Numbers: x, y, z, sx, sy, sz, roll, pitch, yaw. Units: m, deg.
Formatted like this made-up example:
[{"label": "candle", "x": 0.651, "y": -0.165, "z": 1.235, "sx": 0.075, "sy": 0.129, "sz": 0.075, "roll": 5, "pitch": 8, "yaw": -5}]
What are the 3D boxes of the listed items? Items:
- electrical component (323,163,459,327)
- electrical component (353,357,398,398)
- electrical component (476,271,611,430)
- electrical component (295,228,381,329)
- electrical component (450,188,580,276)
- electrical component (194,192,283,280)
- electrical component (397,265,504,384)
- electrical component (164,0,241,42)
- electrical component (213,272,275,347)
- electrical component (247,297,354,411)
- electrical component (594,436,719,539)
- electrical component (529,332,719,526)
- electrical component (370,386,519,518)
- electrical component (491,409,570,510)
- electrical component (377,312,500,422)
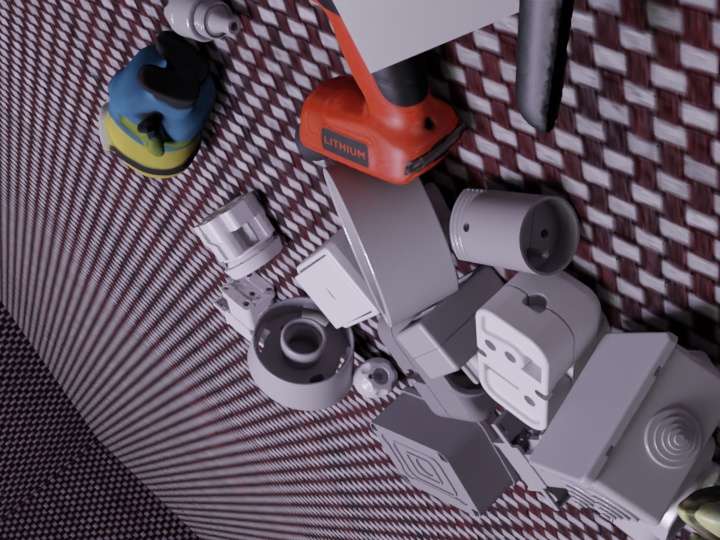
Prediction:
[{"label": "electrical component", "x": 0.025, "y": -0.025, "z": 0.672, "sx": 0.108, "sy": 0.060, "sz": 0.108, "roll": 157, "pitch": 90, "yaw": -87}, {"label": "electrical component", "x": 0.010, "y": 0.098, "z": 0.963, "sx": 0.035, "sy": 0.035, "sz": 0.061, "roll": 50, "pitch": 161, "yaw": -2}, {"label": "electrical component", "x": 0.109, "y": 0.043, "z": 0.642, "sx": 0.054, "sy": 0.059, "sz": 0.095, "roll": 36, "pitch": 155, "yaw": 30}, {"label": "electrical component", "x": 0.000, "y": 0.000, "z": 0.781, "sx": 0.061, "sy": 0.061, "sz": 0.096, "roll": 51, "pitch": 159, "yaw": -4}, {"label": "electrical component", "x": 0.080, "y": -0.023, "z": 0.610, "sx": 0.081, "sy": 0.043, "sz": 0.043, "roll": 13, "pitch": 139, "yaw": 57}, {"label": "electrical component", "x": -0.105, "y": -0.029, "z": 0.942, "sx": 0.057, "sy": 0.058, "sz": 0.078, "roll": 57, "pitch": 158, "yaw": -11}, {"label": "electrical component", "x": 0.077, "y": 0.048, "z": 0.705, "sx": 0.076, "sy": 0.066, "sz": 0.047, "roll": 50, "pitch": 159, "yaw": -1}, {"label": "electrical component", "x": -0.104, "y": -0.172, "z": 0.731, "sx": 0.061, "sy": 0.035, "sz": 0.035, "roll": 27, "pitch": 150, "yaw": 39}, {"label": "electrical component", "x": -0.109, "y": 0.036, "z": 1.080, "sx": 0.081, "sy": 0.042, "sz": 0.063, "roll": 36, "pitch": 152, "yaw": 29}, {"label": "electrical component", "x": -0.051, "y": 0.075, "z": 0.963, "sx": 0.099, "sy": 0.099, "sz": 0.064, "roll": 42, "pitch": 151, "yaw": 19}, {"label": "electrical component", "x": 0.178, "y": 0.124, "z": 0.653, "sx": 0.059, "sy": 0.054, "sz": 0.095, "roll": 37, "pitch": 156, "yaw": 29}, {"label": "electrical component", "x": 0.144, "y": 0.082, "z": 0.570, "sx": 0.048, "sy": 0.099, "sz": 0.100, "roll": 34, "pitch": 172, "yaw": -5}, {"label": "electrical component", "x": 0.072, "y": 0.145, "z": 0.891, "sx": 0.113, "sy": 0.057, "sz": 0.078, "roll": 13, "pitch": 139, "yaw": 57}, {"label": "electrical component", "x": 0.136, "y": 0.126, "z": 0.755, "sx": 0.081, "sy": 0.042, "sz": 0.064, "roll": 53, "pitch": 157, "yaw": -11}, {"label": "electrical component", "x": 0.065, "y": 0.059, "z": 0.764, "sx": 0.095, "sy": 0.054, "sz": 0.059, "roll": 55, "pitch": 158, "yaw": -14}]
